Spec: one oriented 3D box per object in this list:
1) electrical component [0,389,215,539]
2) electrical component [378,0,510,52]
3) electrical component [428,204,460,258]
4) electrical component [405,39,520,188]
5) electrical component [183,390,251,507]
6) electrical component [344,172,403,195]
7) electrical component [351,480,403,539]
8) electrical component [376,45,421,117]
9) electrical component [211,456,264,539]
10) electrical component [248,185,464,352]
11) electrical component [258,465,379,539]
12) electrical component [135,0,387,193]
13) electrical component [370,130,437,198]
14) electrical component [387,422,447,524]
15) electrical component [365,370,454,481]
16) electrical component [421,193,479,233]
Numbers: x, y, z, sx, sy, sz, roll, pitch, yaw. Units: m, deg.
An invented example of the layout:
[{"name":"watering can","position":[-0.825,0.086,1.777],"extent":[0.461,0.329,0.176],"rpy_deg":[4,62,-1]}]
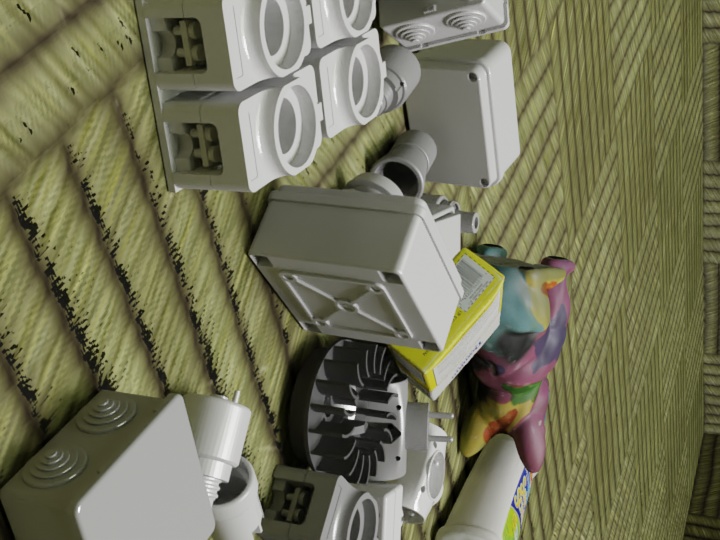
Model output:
[{"name":"electrical component","position":[-0.120,0.116,0.520],"extent":[0.099,0.048,0.099],"rpy_deg":[-51,139,-52]},{"name":"electrical component","position":[0.059,-0.219,0.800],"extent":[0.048,0.100,0.099],"rpy_deg":[19,66,-62]},{"name":"electrical component","position":[0.037,-0.015,0.837],"extent":[0.096,0.061,0.061],"rpy_deg":[-27,119,-63]},{"name":"electrical component","position":[0.084,-0.130,0.896],"extent":[0.057,0.078,0.113],"rpy_deg":[-47,136,-44]},{"name":"electrical component","position":[-0.088,0.105,0.602],"extent":[0.040,0.040,0.078],"rpy_deg":[45,54,-60]},{"name":"electrical component","position":[0.002,-0.037,0.774],"extent":[0.055,0.048,0.066],"rpy_deg":[-58,145,-33]},{"name":"electrical component","position":[0.010,0.195,0.834],"extent":[0.077,0.047,0.065],"rpy_deg":[-8,101,-69]},{"name":"electrical component","position":[0.016,-0.135,0.792],"extent":[0.078,0.040,0.040],"rpy_deg":[-57,144,-46]},{"name":"electrical component","position":[-0.077,0.137,0.634],"extent":[0.046,0.040,0.040],"rpy_deg":[79,28,-43]},{"name":"electrical component","position":[0.000,0.000,0.698],"extent":[0.108,0.109,0.056],"rpy_deg":[59,45,-53]},{"name":"electrical component","position":[-0.023,0.176,0.742],"extent":[0.089,0.056,0.050],"rpy_deg":[58,43,-54]},{"name":"electrical component","position":[-0.045,-0.125,0.630],"extent":[0.186,0.060,0.105],"rpy_deg":[-45,135,-56]},{"name":"electrical component","position":[0.037,-0.083,0.850],"extent":[0.065,0.044,0.044],"rpy_deg":[-60,146,-53]},{"name":"electrical component","position":[0.050,0.180,0.923],"extent":[0.079,0.044,0.077],"rpy_deg":[62,39,-51]},{"name":"electrical component","position":[0.033,0.120,0.832],"extent":[0.043,0.079,0.077],"rpy_deg":[-54,146,-79]},{"name":"electrical component","position":[0.068,-0.041,0.900],"extent":[0.048,0.062,0.048],"rpy_deg":[5,90,-66]}]
